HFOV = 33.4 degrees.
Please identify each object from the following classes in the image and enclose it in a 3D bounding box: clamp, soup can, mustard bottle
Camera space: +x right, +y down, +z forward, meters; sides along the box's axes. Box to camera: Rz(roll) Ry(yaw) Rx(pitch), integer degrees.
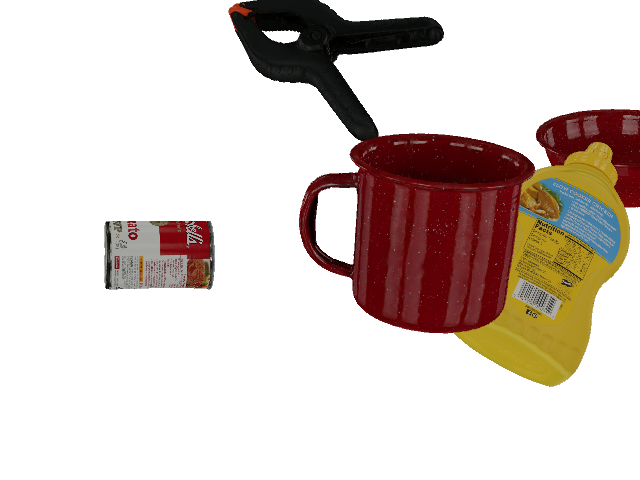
[{"bbox_3d":[0.009,-0.157,0.849,0.172,0.120,0.039,34,-25,21],"label":"clamp"},{"bbox_3d":[-0.158,0.014,1.040,0.102,0.068,0.068,0,0,-13],"label":"soup can"},{"bbox_3d":[0.171,0.003,0.775,0.096,0.191,0.058,29,-26,4],"label":"mustard bottle"}]

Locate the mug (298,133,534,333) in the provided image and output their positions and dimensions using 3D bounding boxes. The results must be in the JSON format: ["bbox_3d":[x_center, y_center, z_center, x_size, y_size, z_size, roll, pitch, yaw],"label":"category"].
[{"bbox_3d":[0.047,-0.005,0.552,0.117,0.081,0.093,3,21,0],"label":"mug"}]

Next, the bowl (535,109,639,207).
[{"bbox_3d":[0.280,-0.073,0.984,0.162,0.055,0.162,-2,24,1],"label":"bowl"}]
